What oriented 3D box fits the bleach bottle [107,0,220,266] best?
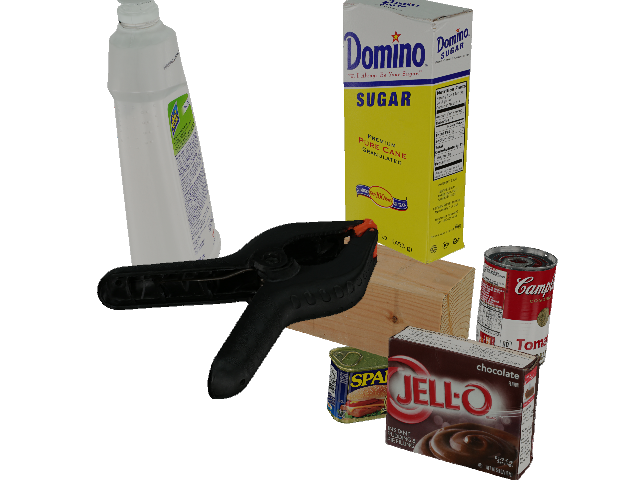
[{"bbox_3d":[-0.131,-0.080,0.870,0.068,0.251,0.102,1,32,7],"label":"bleach bottle"}]

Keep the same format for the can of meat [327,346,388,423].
[{"bbox_3d":[0.060,0.186,1.390,0.102,0.084,0.057,-5,25,-22],"label":"can of meat"}]

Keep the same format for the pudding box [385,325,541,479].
[{"bbox_3d":[0.105,0.120,0.803,0.114,0.090,0.039,10,20,28],"label":"pudding box"}]

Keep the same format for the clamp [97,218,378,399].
[{"bbox_3d":[-0.027,0.031,0.606,0.171,0.039,0.120,-19,43,-26],"label":"clamp"}]

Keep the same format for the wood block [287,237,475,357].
[{"bbox_3d":[0.052,0.060,1.159,0.206,0.091,0.090,15,27,26],"label":"wood block"}]

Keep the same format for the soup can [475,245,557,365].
[{"bbox_3d":[0.184,0.063,1.011,0.068,0.102,0.068,3,16,-1],"label":"soup can"}]

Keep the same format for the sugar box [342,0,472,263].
[{"bbox_3d":[0.059,-0.081,0.759,0.048,0.176,0.093,-23,31,-34],"label":"sugar box"}]
